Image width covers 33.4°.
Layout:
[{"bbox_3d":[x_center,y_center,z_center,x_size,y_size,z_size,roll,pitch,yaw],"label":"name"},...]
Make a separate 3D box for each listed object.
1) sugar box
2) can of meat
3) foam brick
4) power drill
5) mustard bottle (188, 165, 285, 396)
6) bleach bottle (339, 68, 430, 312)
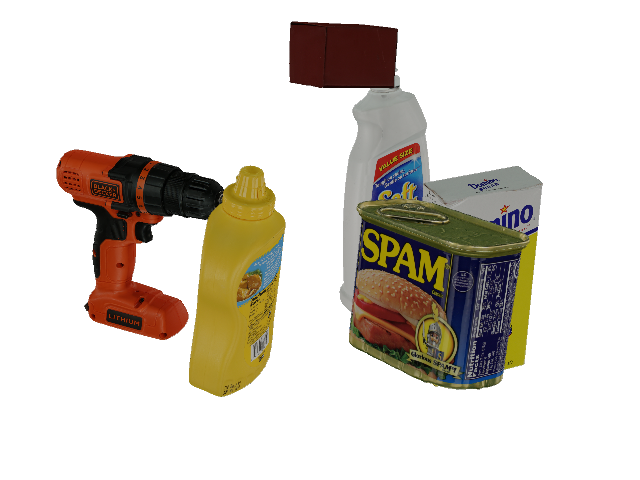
[{"bbox_3d":[0.131,0.031,0.897,0.093,0.176,0.048,-12,31,-20],"label":"sugar box"},{"bbox_3d":[0.063,0.029,0.604,0.057,0.084,0.102,-7,19,-38],"label":"can of meat"},{"bbox_3d":[0.019,-0.156,0.899,0.078,0.051,0.053,-5,16,-35],"label":"foam brick"},{"bbox_3d":[-0.176,0.005,1.078,0.185,0.188,0.057,13,29,22],"label":"power drill"},{"bbox_3d":[-0.065,0.027,0.866,0.058,0.192,0.096,21,33,18],"label":"mustard bottle"},{"bbox_3d":[0.064,-0.053,1.112,0.102,0.251,0.068,-11,22,-15],"label":"bleach bottle"}]
